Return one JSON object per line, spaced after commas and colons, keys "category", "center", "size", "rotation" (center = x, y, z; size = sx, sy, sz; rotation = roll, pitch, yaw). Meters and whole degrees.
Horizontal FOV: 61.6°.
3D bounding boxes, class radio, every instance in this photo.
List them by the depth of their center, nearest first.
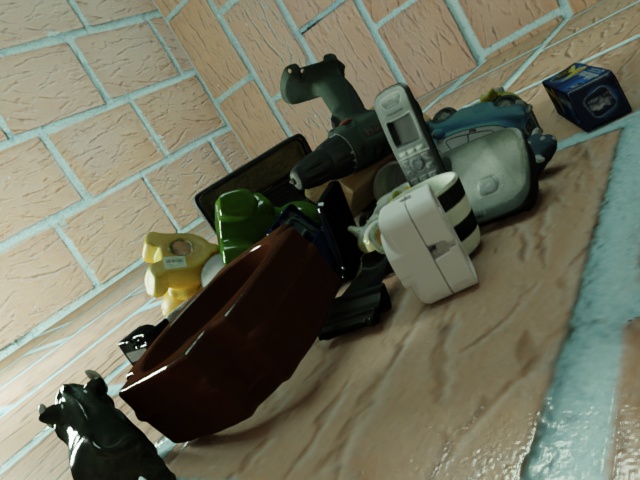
{"category": "radio", "center": [-0.104, -0.082, 0.979], "size": [0.230, 0.131, 0.073], "rotation": [-33, 13, -11]}

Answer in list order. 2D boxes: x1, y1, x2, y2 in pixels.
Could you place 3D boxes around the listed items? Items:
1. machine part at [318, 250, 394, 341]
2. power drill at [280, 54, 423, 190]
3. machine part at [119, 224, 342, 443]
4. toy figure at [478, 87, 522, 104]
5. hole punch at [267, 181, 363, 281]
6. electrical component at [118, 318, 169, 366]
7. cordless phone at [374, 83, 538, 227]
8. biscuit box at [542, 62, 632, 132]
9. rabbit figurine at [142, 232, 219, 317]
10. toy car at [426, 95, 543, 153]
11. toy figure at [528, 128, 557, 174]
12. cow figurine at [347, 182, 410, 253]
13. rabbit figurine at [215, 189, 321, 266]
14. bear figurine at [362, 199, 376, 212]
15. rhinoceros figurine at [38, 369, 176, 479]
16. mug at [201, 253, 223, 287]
{"category": "machine part", "center": [0.047, 0.054, 0.562], "size": [0.084, 0.039, 0.139], "rotation": [-30, 12, 34]}
{"category": "power drill", "center": [0.019, -0.182, 0.791], "size": [0.232, 0.085, 0.207], "rotation": [-24, 51, -18]}
{"category": "machine part", "center": [-0.085, 0.091, 0.534], "size": [0.201, 0.087, 0.201], "rotation": [-35, 14, 40]}
{"category": "toy figure", "center": [0.254, -0.175, 0.889], "size": [0.180, 0.089, 0.082], "rotation": [-38, 6, 7]}
{"category": "hole punch", "center": [-0.001, -0.002, 0.710], "size": [0.092, 0.115, 0.142], "rotation": [-20, 16, 17]}
{"category": "electrical component", "center": [-0.244, 0.158, 0.760], "size": [0.119, 0.074, 0.048], "rotation": [-17, 17, 38]}
{"category": "cordless phone", "center": [0.149, -0.104, 0.600], "size": [0.147, 0.184, 0.089], "rotation": [-21, 11, 43]}
{"category": "biscuit box", "center": [0.372, -0.207, 0.765], "size": [0.059, 0.062, 0.203], "rotation": [-28, 12, 20]}
{"category": "rabbit figurine", "center": [-0.240, 0.071, 0.966], "size": [0.162, 0.173, 0.122], "rotation": [-10, 44, -30]}
{"category": "toy car", "center": [0.223, -0.128, 0.756], "size": [0.162, 0.109, 0.103], "rotation": [-8, 46, 37]}
{"category": "toy figure", "center": [0.220, -0.089, 0.669], "size": [0.155, 0.064, 0.057], "rotation": [-17, -20, 35]}
{"category": "cow figurine", "center": [0.087, -0.022, 0.694], "size": [0.098, 0.068, 0.167], "rotation": [-27, 8, 45]}
{"category": "rabbit figurine", "center": [-0.079, -0.017, 0.865], "size": [0.170, 0.121, 0.159], "rotation": [-5, -1, -14]}
{"category": "bear figurine", "center": [0.121, -0.140, 0.979], "size": [0.196, 0.131, 0.120], "rotation": [-34, 43, 3]}
{"category": "rhinoceros figurine", "center": [-0.202, 0.180, 0.482], "size": [0.073, 0.112, 0.190], "rotation": [-39, 22, -24]}
{"category": "mug", "center": [-0.149, 0.079, 0.856], "size": [0.109, 0.080, 0.107], "rotation": [-57, 22, -4]}
